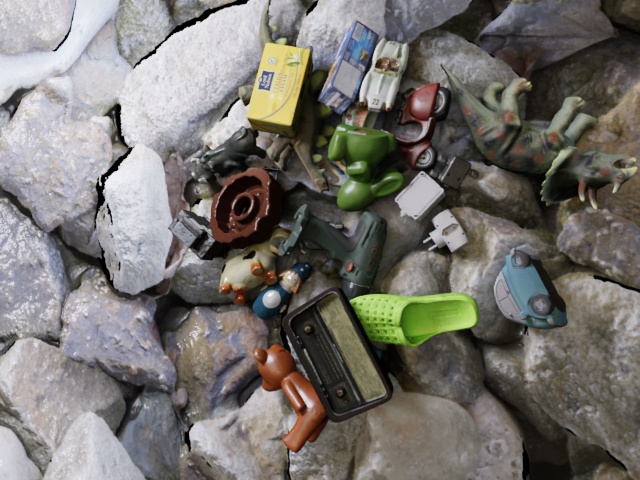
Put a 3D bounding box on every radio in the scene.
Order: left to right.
[{"bbox_3d":[0.032,0.214,1.015,0.131,0.073,0.229,-29,80,7],"label":"radio"}]

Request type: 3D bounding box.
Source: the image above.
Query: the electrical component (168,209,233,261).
[{"bbox_3d":[-0.265,-0.010,1.187,0.115,0.134,0.058,39,98,18],"label":"electrical component"}]

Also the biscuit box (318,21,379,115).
[{"bbox_3d":[0.061,-0.360,1.118,0.059,0.063,0.202,28,61,-17],"label":"biscuit box"}]

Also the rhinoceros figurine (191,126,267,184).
[{"bbox_3d":[-0.209,-0.182,1.199,0.190,0.112,0.073,-27,81,33],"label":"rhinoceros figurine"}]

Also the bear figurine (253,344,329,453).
[{"bbox_3d":[-0.068,0.312,1.101,0.196,0.120,0.132,35,98,19],"label":"bear figurine"}]

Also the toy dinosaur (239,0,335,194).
[{"bbox_3d":[-0.068,-0.320,1.183,0.199,0.105,0.471,-25,81,3],"label":"toy dinosaur"}]

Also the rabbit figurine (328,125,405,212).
[{"bbox_3d":[0.089,-0.139,1.101,0.159,0.121,0.170,5,113,-4],"label":"rabbit figurine"}]

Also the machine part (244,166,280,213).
[{"bbox_3d":[-0.127,-0.100,1.206,0.084,0.039,0.138,19,91,23],"label":"machine part"}]

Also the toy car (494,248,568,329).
[{"bbox_3d":[0.379,0.101,0.999,0.103,0.109,0.162,-36,66,29],"label":"toy car"}]

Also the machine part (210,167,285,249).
[{"bbox_3d":[-0.155,-0.065,1.138,0.179,0.056,0.179,-15,60,28],"label":"machine part"}]

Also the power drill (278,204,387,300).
[{"bbox_3d":[0.024,0.035,1.085,0.207,0.086,0.232,24,96,-10],"label":"power drill"}]

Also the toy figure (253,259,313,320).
[{"bbox_3d":[-0.078,0.106,1.160,0.154,0.058,0.064,-45,112,6],"label":"toy figure"}]

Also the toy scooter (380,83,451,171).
[{"bbox_3d":[0.188,-0.238,1.108,0.135,0.075,0.183,15,93,18],"label":"toy scooter"}]

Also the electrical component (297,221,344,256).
[{"bbox_3d":[-0.004,-0.004,1.153,0.102,0.045,0.078,6,87,17],"label":"electrical component"}]

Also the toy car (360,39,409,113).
[{"bbox_3d":[0.135,-0.339,1.108,0.074,0.056,0.202,15,58,8],"label":"toy car"}]

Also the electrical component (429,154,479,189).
[{"bbox_3d":[0.271,-0.134,1.082,0.094,0.021,0.063,21,110,-13],"label":"electrical component"}]

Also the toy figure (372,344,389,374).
[{"bbox_3d":[0.051,0.239,1.093,0.180,0.089,0.082,5,81,9],"label":"toy figure"}]

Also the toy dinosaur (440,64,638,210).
[{"bbox_3d":[0.384,-0.192,1.026,0.405,0.131,0.192,26,91,24],"label":"toy dinosaur"}]

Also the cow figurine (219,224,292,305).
[{"bbox_3d":[-0.133,0.039,1.162,0.195,0.085,0.127,-36,42,24],"label":"cow figurine"}]

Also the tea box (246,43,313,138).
[{"bbox_3d":[-0.079,-0.305,1.096,0.098,0.068,0.169,10,80,7],"label":"tea box"}]
